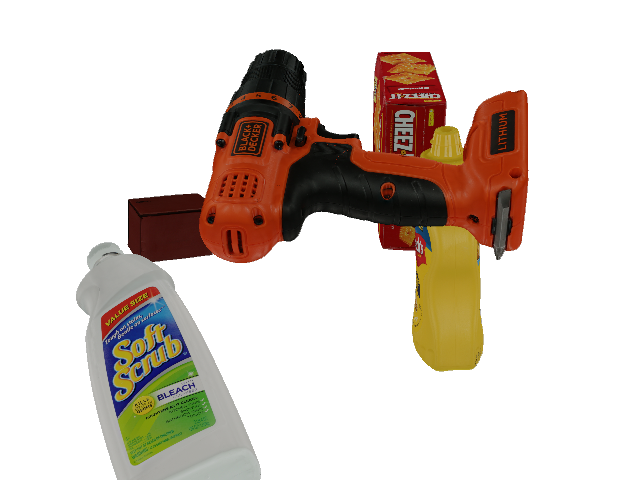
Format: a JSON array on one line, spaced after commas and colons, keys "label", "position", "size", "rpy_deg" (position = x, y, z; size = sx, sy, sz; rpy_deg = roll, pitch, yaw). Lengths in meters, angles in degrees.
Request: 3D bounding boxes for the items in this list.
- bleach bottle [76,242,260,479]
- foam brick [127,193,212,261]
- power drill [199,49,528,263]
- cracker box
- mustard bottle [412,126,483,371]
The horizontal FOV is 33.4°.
[{"label": "bleach bottle", "position": [-0.136, 0.095, 0.807], "size": [0.102, 0.068, 0.251], "rpy_deg": [-24, 49, -11]}, {"label": "foam brick", "position": [-0.151, -0.014, 1.073], "size": [0.078, 0.051, 0.053], "rpy_deg": [-6, 22, -23]}, {"label": "power drill", "position": [0.030, -0.055, 0.645], "size": [0.188, 0.057, 0.184], "rpy_deg": [1, 44, 8]}, {"label": "cracker box", "position": [0.095, -0.105, 1.180], "size": [0.072, 0.164, 0.213], "rpy_deg": [0, 24, 2]}, {"label": "mustard bottle", "position": [0.101, 0.002, 0.852], "size": [0.058, 0.192, 0.096], "rpy_deg": [-2, 26, 2]}]
